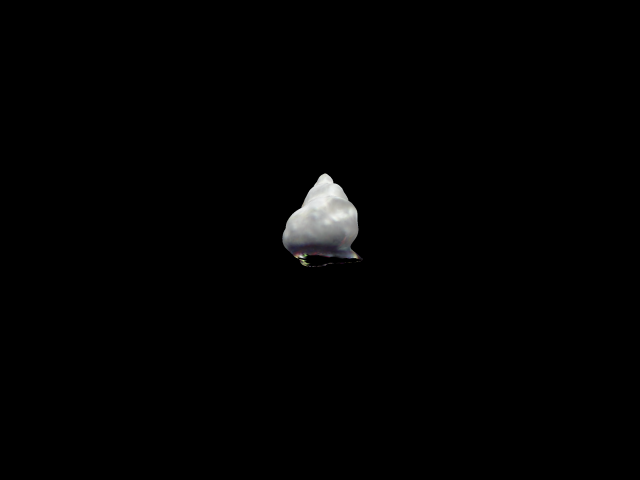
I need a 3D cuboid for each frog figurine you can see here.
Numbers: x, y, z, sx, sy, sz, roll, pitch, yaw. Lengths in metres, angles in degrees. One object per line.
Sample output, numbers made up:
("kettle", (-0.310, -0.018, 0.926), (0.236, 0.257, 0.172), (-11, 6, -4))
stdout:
("frog figurine", (0.003, -0.043, 0.850), (0.122, 0.162, 0.136), (13, -21, -36))
